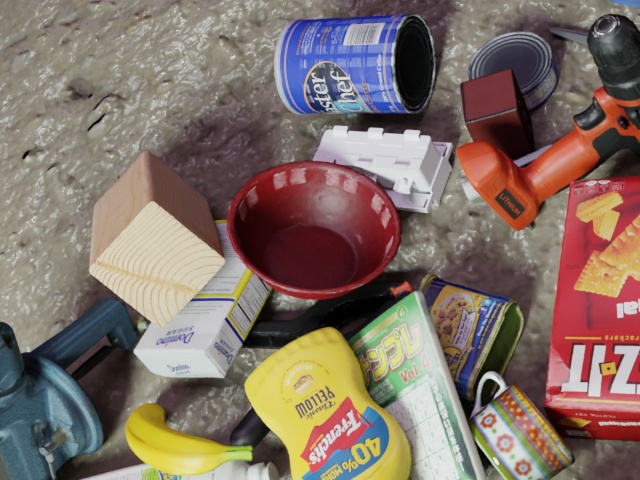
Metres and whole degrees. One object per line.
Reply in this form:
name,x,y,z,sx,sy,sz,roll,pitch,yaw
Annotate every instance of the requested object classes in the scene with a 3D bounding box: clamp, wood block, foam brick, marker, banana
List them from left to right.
wood block,-0.163,-0.007,1.048,0.090,0.090,0.206,-46,20,6
banana,-0.135,0.178,0.948,0.198,0.069,0.037,9,92,57
clamp,-0.006,0.103,0.977,0.210,0.036,0.164,-23,38,10
foam brick,0.170,-0.114,1.015,0.051,0.078,0.053,-14,55,18
marker,0.193,-0.070,1.010,0.121,0.020,0.020,-24,50,12

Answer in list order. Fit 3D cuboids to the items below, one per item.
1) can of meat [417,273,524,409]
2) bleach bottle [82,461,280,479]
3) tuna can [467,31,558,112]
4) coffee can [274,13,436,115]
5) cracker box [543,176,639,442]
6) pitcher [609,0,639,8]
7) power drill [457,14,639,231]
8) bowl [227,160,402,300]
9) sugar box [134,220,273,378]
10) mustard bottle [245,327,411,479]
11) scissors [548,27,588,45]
can of meat,0.117,0.088,0.918,0.084,0.057,0.102,16,68,33
bleach bottle,-0.155,0.249,0.949,0.251,0.068,0.102,-17,48,14
tuna can,0.193,-0.165,1.066,0.086,0.033,0.086,-14,53,20
coffee can,0.037,-0.183,1.117,0.141,0.102,0.102,4,60,30
cracker box,0.274,0.050,0.849,0.164,0.072,0.213,-2,59,27
pitcher,0.320,-0.301,1.033,0.243,0.148,0.145,15,112,39
power drill,0.216,-0.095,0.920,0.188,0.184,0.057,-31,49,19
bowl,-0.007,0.001,0.999,0.162,0.055,0.162,2,50,-3
sugar box,-0.099,0.054,1.037,0.094,0.048,0.176,-3,46,36
mustard bottle,0.018,0.166,0.857,0.096,0.058,0.192,-32,53,-2
scissors,0.300,-0.164,1.020,0.202,0.016,0.096,9,64,33
